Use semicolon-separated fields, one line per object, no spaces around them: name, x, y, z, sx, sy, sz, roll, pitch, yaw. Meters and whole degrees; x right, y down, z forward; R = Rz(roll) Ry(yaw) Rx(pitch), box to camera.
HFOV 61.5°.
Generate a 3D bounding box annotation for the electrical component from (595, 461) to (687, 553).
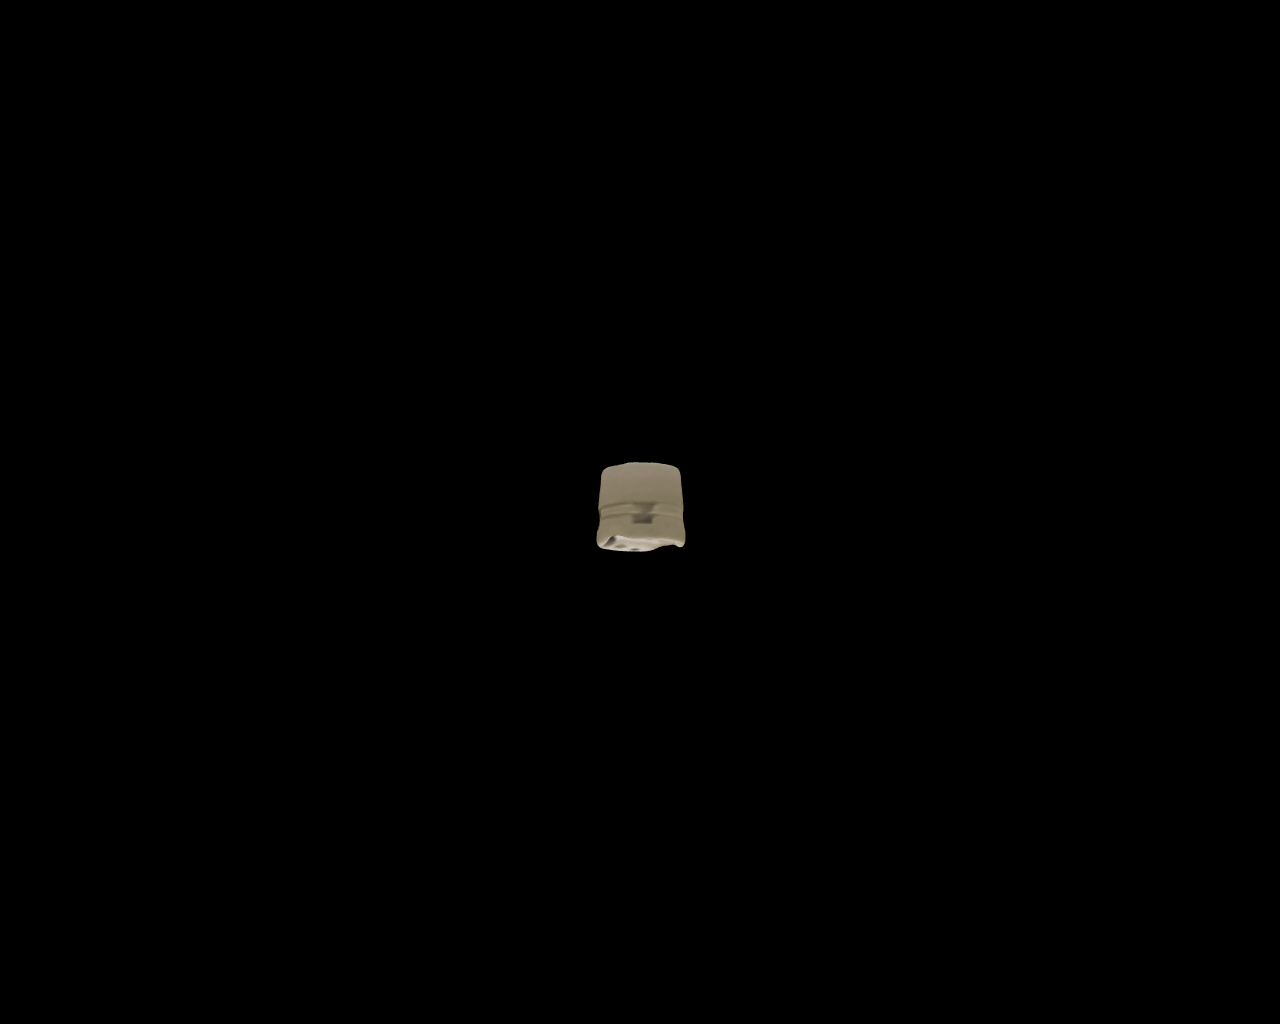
electrical component;0.001;-0.003;0.650;0.055;0.047;0.055;0;-11;0
